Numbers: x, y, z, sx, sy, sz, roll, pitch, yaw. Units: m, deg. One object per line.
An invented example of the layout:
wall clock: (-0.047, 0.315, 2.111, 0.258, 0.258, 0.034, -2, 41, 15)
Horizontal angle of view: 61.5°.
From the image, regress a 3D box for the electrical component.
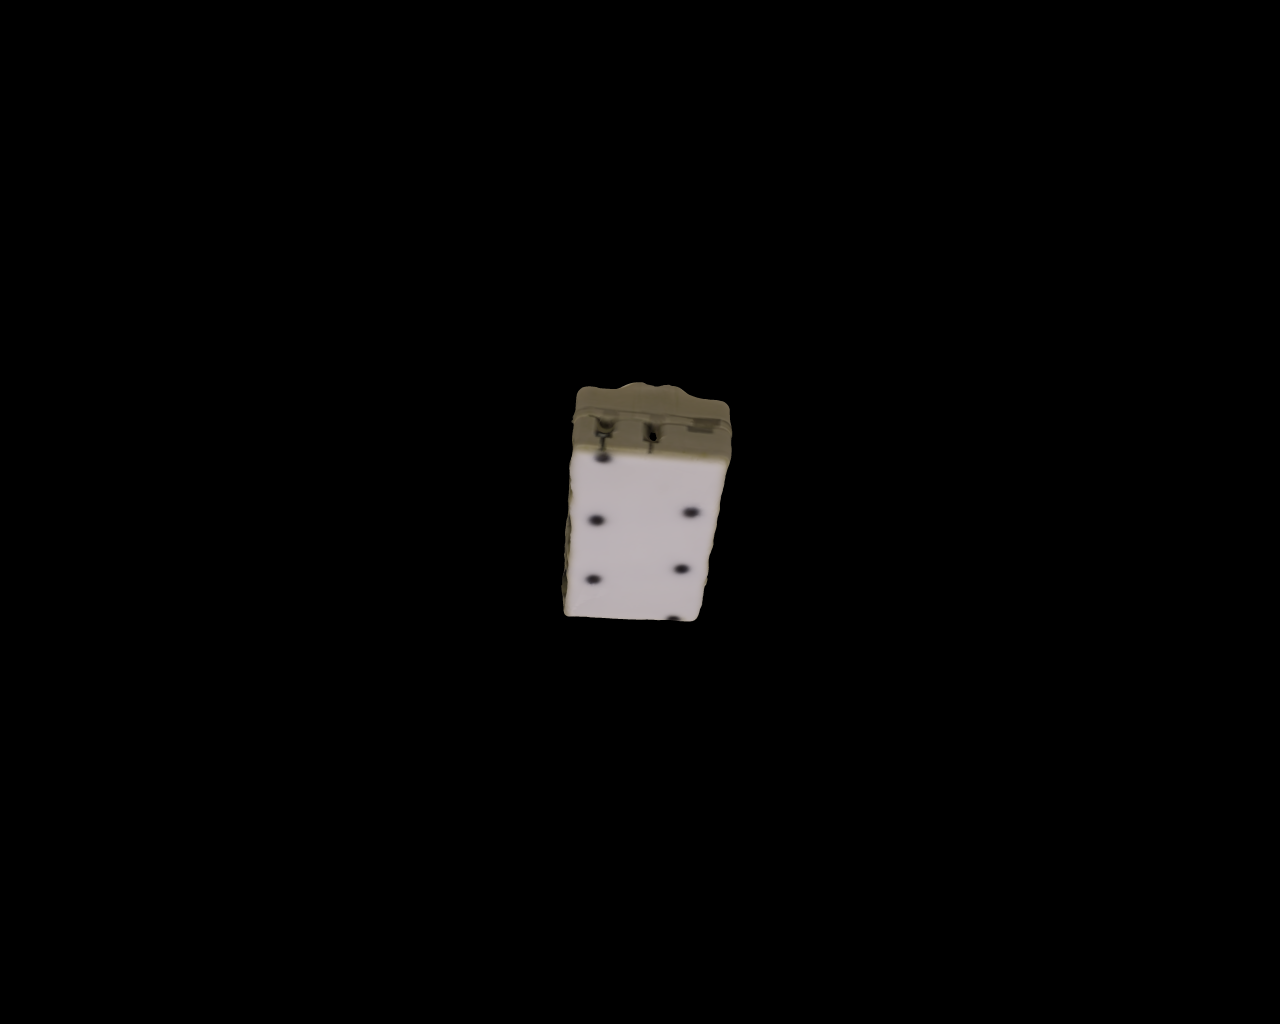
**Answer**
electrical component: (0.001, -0.003, 0.650, 0.089, 0.062, 0.150, 4, -43, -4)
